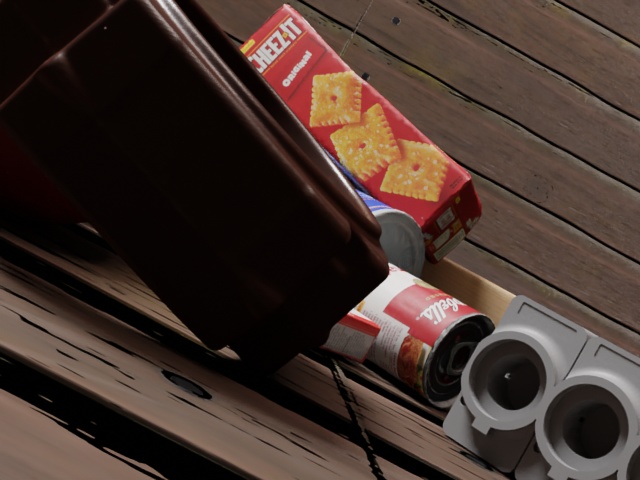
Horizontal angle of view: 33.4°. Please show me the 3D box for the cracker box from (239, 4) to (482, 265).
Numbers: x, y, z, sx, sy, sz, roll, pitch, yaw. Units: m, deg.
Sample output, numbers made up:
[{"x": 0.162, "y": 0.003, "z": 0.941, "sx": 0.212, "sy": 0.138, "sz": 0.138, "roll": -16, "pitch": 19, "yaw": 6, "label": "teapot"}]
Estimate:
[{"x": 0.039, "y": -0.085, "z": 0.903, "sx": 0.214, "sy": 0.072, "sz": 0.164, "roll": 46, "pitch": 3, "yaw": 15, "label": "cracker box"}]

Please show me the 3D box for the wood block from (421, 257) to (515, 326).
[{"x": 0.148, "y": 0.085, "z": 0.997, "sx": 0.206, "sy": 0.091, "sz": 0.090, "roll": 29, "pitch": 1, "yaw": 7, "label": "wood block"}]

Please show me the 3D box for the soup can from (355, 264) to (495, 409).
[{"x": 0.059, "y": 0.060, "z": 0.721, "sx": 0.102, "sy": 0.068, "sz": 0.068, "roll": 30, "pitch": 2, "yaw": 42, "label": "soup can"}]

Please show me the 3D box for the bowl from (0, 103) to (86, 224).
[{"x": -0.158, "y": -0.062, "z": 0.559, "sx": 0.162, "sy": 0.055, "sz": 0.162, "roll": 49, "pitch": 6, "yaw": -8, "label": "bowl"}]

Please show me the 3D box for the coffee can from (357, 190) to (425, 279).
[{"x": -0.005, "y": 0.001, "z": 0.811, "sx": 0.140, "sy": 0.103, "sz": 0.102, "roll": 30, "pitch": 3, "yaw": 41, "label": "coffee can"}]

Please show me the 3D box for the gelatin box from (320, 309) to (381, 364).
[{"x": -0.016, "y": 0.042, "z": 0.688, "sx": 0.073, "sy": 0.030, "sz": 0.089, "roll": 25, "pitch": 4, "yaw": -44, "label": "gelatin box"}]
